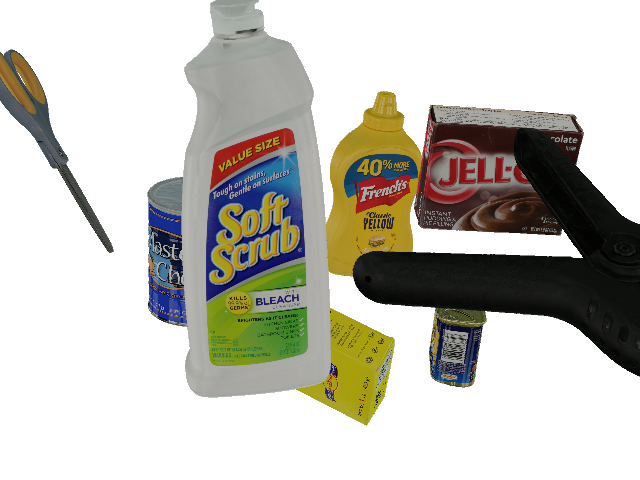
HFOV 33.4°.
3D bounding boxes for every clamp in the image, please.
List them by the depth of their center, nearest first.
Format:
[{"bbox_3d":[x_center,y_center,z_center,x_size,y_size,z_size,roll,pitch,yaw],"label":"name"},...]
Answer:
[{"bbox_3d":[0.131,0.021,0.507,0.164,0.036,0.210,-32,48,-33],"label":"clamp"}]

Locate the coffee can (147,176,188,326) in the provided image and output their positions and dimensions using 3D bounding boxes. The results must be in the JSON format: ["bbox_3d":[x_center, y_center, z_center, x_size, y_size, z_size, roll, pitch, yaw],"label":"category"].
[{"bbox_3d":[-0.142,0.011,1.197,0.103,0.140,0.103,3,24,-2],"label":"coffee can"}]

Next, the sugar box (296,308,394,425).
[{"bbox_3d":[-0.023,0.091,0.962,0.176,0.093,0.048,22,50,15],"label":"sugar box"}]

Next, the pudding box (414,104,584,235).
[{"bbox_3d":[0.132,-0.053,0.804,0.113,0.090,0.039,2,34,-4],"label":"pudding box"}]

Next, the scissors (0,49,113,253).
[{"bbox_3d":[-0.234,-0.088,0.936,0.016,0.201,0.096,-27,25,9],"label":"scissors"}]

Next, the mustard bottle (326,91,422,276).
[{"bbox_3d":[0.056,-0.059,1.096,0.096,0.192,0.058,-1,24,-16],"label":"mustard bottle"}]

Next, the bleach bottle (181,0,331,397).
[{"bbox_3d":[-0.049,-0.026,0.677,0.102,0.251,0.068,-5,23,-1],"label":"bleach bottle"}]

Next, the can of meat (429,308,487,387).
[{"bbox_3d":[0.159,0.114,1.258,0.057,0.084,0.102,7,19,2],"label":"can of meat"}]
